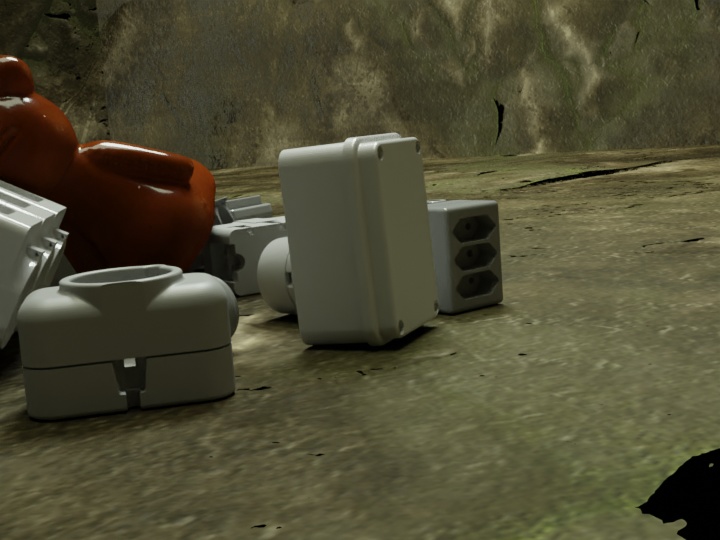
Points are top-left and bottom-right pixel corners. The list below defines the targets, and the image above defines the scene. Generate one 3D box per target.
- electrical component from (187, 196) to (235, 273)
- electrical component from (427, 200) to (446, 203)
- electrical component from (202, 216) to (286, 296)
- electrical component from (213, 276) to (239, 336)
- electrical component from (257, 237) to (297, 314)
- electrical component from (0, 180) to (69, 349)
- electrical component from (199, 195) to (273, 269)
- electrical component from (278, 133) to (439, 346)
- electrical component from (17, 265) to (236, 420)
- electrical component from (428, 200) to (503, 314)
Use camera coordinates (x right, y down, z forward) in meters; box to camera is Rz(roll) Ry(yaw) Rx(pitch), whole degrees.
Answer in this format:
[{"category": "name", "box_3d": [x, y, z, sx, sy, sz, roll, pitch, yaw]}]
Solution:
[{"category": "electrical component", "box_3d": [-0.132, -0.026, 0.893, 0.064, 0.081, 0.042, -25, 4, 11]}, {"category": "electrical component", "box_3d": [0.054, -0.018, 0.760, 0.048, 0.062, 0.048, -4, 8, 1]}, {"category": "electrical component", "box_3d": [-0.073, -0.013, 0.832, 0.089, 0.050, 0.056, -10, 10, -34]}, {"category": "electrical component", "box_3d": [-0.098, 0.027, 0.584, 0.045, 0.045, 0.055, 1, 9, 31]}, {"category": "electrical component", "box_3d": [-0.032, 0.003, 0.690, 0.047, 0.055, 0.055, -3, 7, 40]}, {"category": "electrical component", "box_3d": [-0.222, 0.000, 0.640, 0.062, 0.089, 0.150, 23, 4, -10]}, {"category": "electrical component", "box_3d": [-0.132, -0.034, 0.969, 0.096, 0.061, 0.062, 0, 9, 30]}, {"category": "electrical component", "box_3d": [0.002, -0.018, 0.607, 0.057, 0.113, 0.078, -4, 7, 24]}, {"category": "electrical component", "box_3d": [-0.110, 0.031, 0.508, 0.095, 0.059, 0.054, -6, 8, -12]}, {"category": "electrical component", "box_3d": [0.048, -0.011, 0.697, 0.047, 0.065, 0.077, -11, 10, -38]}]
